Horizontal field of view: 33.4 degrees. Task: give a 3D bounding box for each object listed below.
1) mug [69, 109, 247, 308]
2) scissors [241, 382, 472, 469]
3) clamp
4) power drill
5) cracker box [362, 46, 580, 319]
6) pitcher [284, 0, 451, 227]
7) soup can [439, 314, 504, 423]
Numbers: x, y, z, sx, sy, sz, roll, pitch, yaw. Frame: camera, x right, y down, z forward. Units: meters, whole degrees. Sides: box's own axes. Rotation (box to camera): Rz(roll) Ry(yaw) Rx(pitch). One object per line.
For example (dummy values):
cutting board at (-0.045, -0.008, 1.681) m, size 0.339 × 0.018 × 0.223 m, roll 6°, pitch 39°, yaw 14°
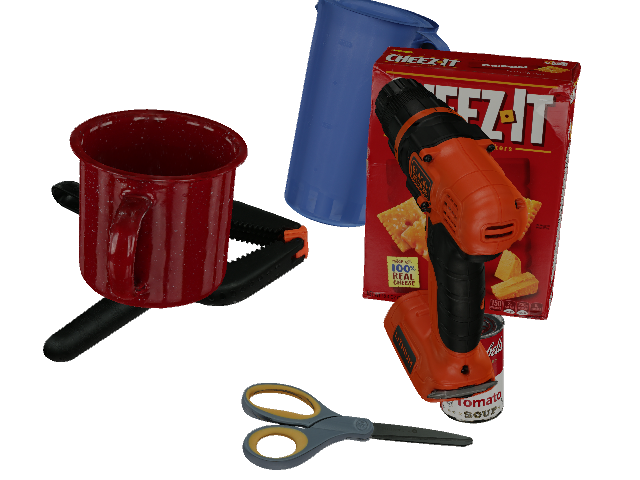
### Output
mug at (-0.090, -0.011, 0.569) m, size 0.093 × 0.081 × 0.117 m, roll 8°, pitch 27°, yaw 1°
scissors at (0.022, 0.173, 0.907) m, size 0.202 × 0.016 × 0.096 m, roll 16°, pitch 42°, yaw 12°
clamp at (-0.117, 0.004, 0.832) m, size 0.210 × 0.164 × 0.036 m, roll -12°, pitch -35°, yaw -6°
power drill at (0.077, 0.001, 0.726) m, size 0.057 × 0.188 × 0.184 m, roll -10°, pitch 35°, yaw -11°
cracker box at (0.124, -0.046, 0.904) m, size 0.164 × 0.214 × 0.072 m, roll 7°, pitch 24°, yaw 14°
pitcher at (0.045, -0.138, 1.174) m, size 0.145 × 0.243 × 0.149 m, roll 11°, pitch 20°, yaw -9°
soup can at (0.156, 0.129, 1.105) m, size 0.068 × 0.102 × 0.068 m, roll -3°, pitch 22°, yaw 1°
